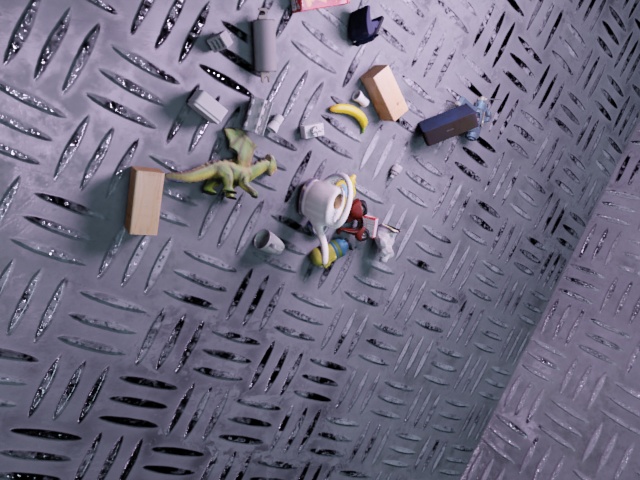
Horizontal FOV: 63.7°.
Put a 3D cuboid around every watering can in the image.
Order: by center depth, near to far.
[{"bbox_3d":[0.006,-0.099,1.962,0.103,0.226,0.346,14,98,-52],"label":"watering can"}]

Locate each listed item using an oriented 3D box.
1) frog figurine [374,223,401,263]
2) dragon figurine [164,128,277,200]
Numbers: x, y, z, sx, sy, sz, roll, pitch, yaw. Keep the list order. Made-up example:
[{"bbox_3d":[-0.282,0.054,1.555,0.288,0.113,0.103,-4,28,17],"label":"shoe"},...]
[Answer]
[{"bbox_3d":[0.274,0.014,2.224,0.123,0.138,0.158,24,98,-1],"label":"frog figurine"},{"bbox_3d":[-0.320,-0.273,1.796,0.408,0.122,0.244,14,80,-36],"label":"dragon figurine"}]
